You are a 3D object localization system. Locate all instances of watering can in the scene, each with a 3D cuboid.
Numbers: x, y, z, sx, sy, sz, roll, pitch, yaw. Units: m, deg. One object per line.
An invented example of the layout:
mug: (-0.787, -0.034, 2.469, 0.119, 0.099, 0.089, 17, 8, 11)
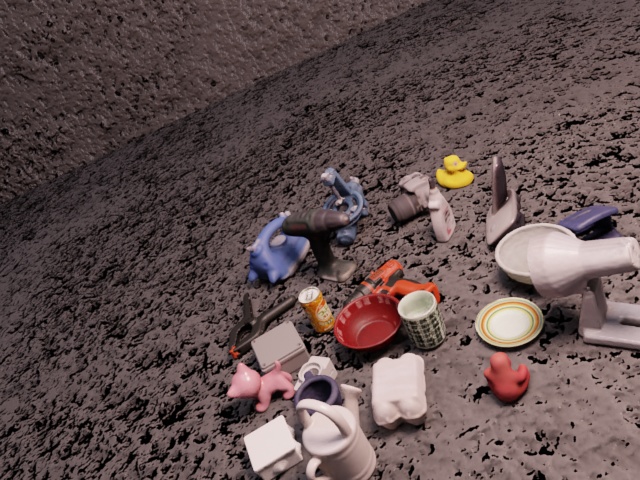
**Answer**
watering can: (0.022, 0.333, 0.998, 0.100, 0.194, 0.173, -12, 35, 19)

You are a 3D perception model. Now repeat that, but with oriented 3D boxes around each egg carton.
egg carton: (0.151, 0.286, 1.093, 0.107, 0.070, 0.150, -15, 35, 16)

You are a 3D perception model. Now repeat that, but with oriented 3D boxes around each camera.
camera: (0.246, -0.117, 1.562, 0.137, 0.101, 0.142, -29, 33, -5)

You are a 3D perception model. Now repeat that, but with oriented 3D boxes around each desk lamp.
desk lamp: (0.491, 0.079, 1.023, 0.202, 0.214, 0.118, 3, 43, 36)

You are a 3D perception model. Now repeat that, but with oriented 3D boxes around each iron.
iron: (-0.113, 0.001, 1.599, 0.118, 0.142, 0.259, 1, 42, 35)

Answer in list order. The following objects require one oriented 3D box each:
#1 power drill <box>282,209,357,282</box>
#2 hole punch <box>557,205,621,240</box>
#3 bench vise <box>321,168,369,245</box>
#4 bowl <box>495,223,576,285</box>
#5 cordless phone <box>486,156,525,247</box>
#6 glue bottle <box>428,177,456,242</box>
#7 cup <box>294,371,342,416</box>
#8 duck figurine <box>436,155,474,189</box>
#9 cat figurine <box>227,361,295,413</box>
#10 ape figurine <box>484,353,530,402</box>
power drill: (0.013, 0.005, 1.447, 0.228, 0.209, 0.076, 8, 46, 40)
hole punch: (0.576, -0.035, 1.239, 0.108, 0.091, 0.101, -26, 33, -1)
bench vise: (0.054, -0.123, 1.588, 0.121, 0.220, 0.207, -18, 34, 11)
bowl: (0.464, 0.042, 1.219, 0.167, 0.075, 0.167, -17, 34, 12)
cordless phone: (0.417, -0.089, 1.331, 0.094, 0.185, 0.147, -12, 36, 20)
glue bottle: (0.292, -0.081, 1.415, 0.037, 0.173, 0.078, -1, 40, 32)
cup: (0.003, 0.319, 1.122, 0.092, 0.095, 0.117, -28, 33, -4)
duck figurine: (0.371, -0.198, 1.605, 0.104, 0.086, 0.078, 5, 44, 38)
cat figurine: (-0.131, 0.301, 1.214, 0.128, 0.118, 0.067, -28, 33, -4)
ape figurine: (0.329, 0.237, 1.022, 0.077, 0.092, 0.076, 1, 42, 35)
